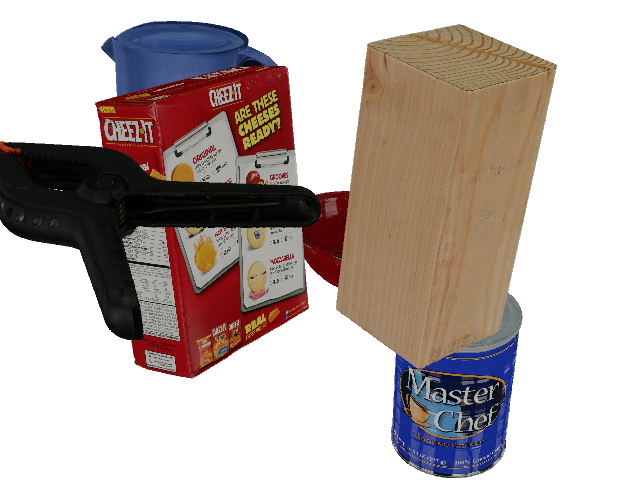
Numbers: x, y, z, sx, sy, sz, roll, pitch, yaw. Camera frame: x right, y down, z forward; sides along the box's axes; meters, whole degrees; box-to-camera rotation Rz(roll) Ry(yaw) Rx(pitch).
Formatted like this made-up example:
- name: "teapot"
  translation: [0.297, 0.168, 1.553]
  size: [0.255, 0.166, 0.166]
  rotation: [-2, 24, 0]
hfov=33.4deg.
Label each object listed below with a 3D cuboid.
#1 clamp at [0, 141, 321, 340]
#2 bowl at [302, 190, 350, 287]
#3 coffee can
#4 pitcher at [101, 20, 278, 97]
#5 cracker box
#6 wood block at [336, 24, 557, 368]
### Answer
- name: "clamp"
  translation: [-0.116, -0.021, 0.636]
  size: [0.210, 0.036, 0.164]
  rotation: [26, 38, 35]
- name: "bowl"
  translation: [0.044, 0.007, 1.074]
  size: [0.162, 0.055, 0.162]
  rotation: [5, 27, -3]
- name: "coffee can"
  translation: [0.114, 0.116, 0.912]
  size: [0.103, 0.140, 0.103]
  rotation: [0, 31, 0]
- name: "pitcher"
  translation: [-0.132, -0.093, 1.081]
  size: [0.144, 0.243, 0.149]
  rotation: [-11, 28, -28]
- name: "cracker box"
  translation: [-0.088, -0.021, 0.853]
  size: [0.072, 0.214, 0.163]
  rotation: [5, 20, 34]
- name: "wood block"
  translation: [0.081, -0.030, 0.730]
  size: [0.090, 0.206, 0.091]
  rotation: [-19, 38, -36]
